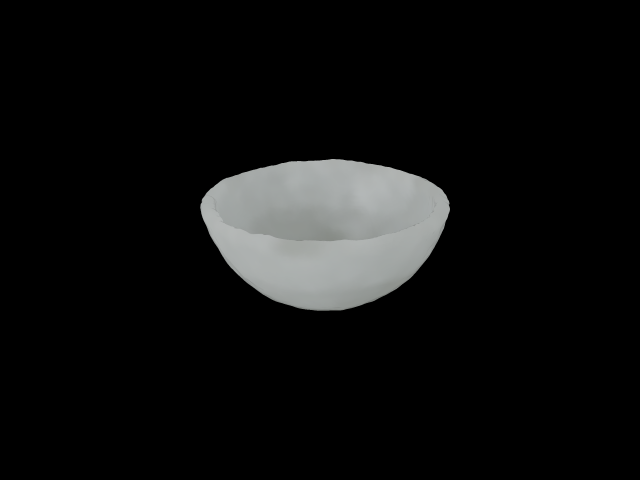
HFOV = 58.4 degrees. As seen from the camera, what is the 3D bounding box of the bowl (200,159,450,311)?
[{"bbox_3d":[0.004,0.001,0.400,0.167,0.075,0.167,0,24,0],"label":"bowl"}]
